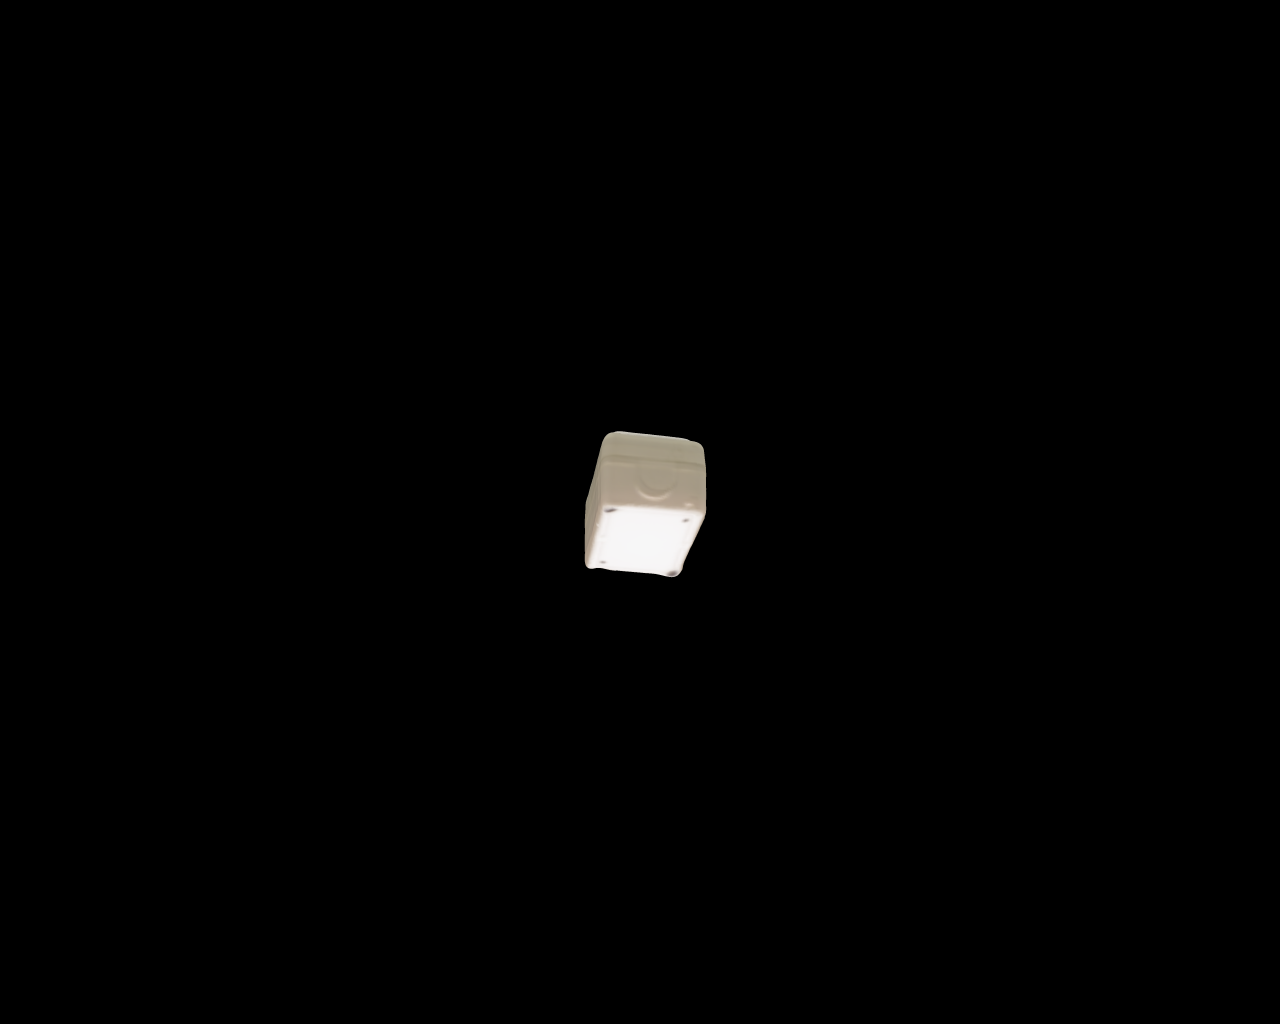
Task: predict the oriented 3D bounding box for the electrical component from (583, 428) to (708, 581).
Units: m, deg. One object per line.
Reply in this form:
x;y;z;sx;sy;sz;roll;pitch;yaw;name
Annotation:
0.001;-0.003;0.650;0.062;0.061;0.096;6;-32;-9;electrical component
